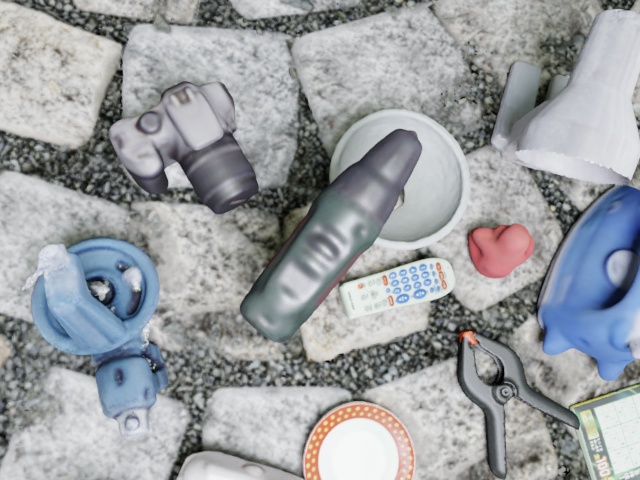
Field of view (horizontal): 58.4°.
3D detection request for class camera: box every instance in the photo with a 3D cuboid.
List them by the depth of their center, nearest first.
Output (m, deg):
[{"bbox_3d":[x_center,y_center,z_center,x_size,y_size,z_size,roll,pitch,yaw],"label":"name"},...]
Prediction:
[{"bbox_3d":[-0.141,-0.094,0.641,0.143,0.100,0.137,-31,86,-12],"label":"camera"}]

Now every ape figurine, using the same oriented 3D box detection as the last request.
[{"bbox_3d":[0.220,0.006,0.682,0.078,0.092,0.076,28,77,-3],"label":"ape figurine"}]

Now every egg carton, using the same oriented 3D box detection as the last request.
[{"bbox_3d":[-0.083,0.287,0.599,0.150,0.069,0.107,17,78,-5],"label":"egg carton"}]

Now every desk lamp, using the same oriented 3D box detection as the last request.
[{"bbox_3d":[0.282,-0.149,0.656,0.118,0.213,0.203,17,78,-5],"label":"desk lamp"}]

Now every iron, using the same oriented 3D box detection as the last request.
[{"bbox_3d":[0.359,0.030,0.673,0.118,0.141,0.258,23,78,-3],"label":"iron"}]

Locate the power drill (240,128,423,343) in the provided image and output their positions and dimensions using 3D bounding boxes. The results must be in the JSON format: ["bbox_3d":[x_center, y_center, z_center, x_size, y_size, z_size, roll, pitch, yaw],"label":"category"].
[{"bbox_3d":[0.005,0.002,0.591,0.075,0.208,0.230,37,77,0],"label":"power drill"}]

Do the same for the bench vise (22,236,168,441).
[{"bbox_3d":[-0.195,0.080,0.542,0.121,0.219,0.207,-35,87,-12],"label":"bench vise"}]

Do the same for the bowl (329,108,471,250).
[{"bbox_3d":[0.088,-0.065,0.683,0.167,0.074,0.167,1,80,-8],"label":"bowl"}]
